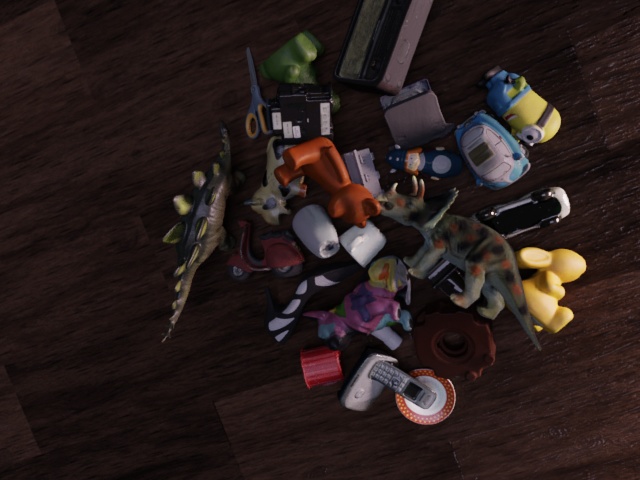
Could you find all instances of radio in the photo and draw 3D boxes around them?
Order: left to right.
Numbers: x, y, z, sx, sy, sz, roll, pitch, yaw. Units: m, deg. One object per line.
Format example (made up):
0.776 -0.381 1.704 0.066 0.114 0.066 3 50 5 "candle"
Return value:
0.126 -0.405 1.059 0.131 0.073 0.229 28 104 38 "radio"

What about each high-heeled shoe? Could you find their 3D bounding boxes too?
-0.013 0.141 1.181 0.249 0.086 0.145 -17 101 13 "high-heeled shoe"

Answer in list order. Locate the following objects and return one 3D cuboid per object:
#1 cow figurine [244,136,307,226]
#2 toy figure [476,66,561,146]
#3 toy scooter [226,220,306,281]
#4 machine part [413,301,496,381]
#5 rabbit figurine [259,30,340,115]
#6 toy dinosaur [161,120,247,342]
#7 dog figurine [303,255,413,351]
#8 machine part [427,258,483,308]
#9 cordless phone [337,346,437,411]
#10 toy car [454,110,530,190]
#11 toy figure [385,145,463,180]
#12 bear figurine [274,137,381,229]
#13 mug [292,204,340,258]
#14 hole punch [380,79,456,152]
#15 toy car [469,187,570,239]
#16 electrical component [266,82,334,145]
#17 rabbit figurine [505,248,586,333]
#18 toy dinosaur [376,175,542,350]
-0.089 -0.126 1.153 0.127 0.085 0.194 8 101 2 "cow figurine"
0.394 -0.266 1.058 0.089 0.082 0.180 -40 88 14 "toy figure"
-0.124 0.017 1.182 0.184 0.075 0.135 -5 97 14 "toy scooter"
0.281 0.212 1.129 0.180 0.056 0.179 7 112 18 "machine part"
-0.037 -0.317 1.106 0.159 0.121 0.170 -34 106 15 "rabbit figurine"
-0.256 -0.021 1.135 0.105 0.198 0.470 13 97 10 "toy dinosaur"
0.077 0.135 1.143 0.219 0.108 0.191 -10 66 23 "dog figurine"
0.290 0.095 1.144 0.084 0.039 0.139 -43 88 7 "machine part"
0.146 0.330 1.167 0.184 0.089 0.146 31 101 6 "cordless phone"
0.333 -0.173 1.058 0.109 0.103 0.161 -34 91 32 "toy car"
0.211 -0.160 1.094 0.154 0.058 0.064 3 75 -12 "toy figure"
0.017 -0.099 1.054 0.132 0.120 0.196 -29 85 -23 "bear figurine"
-0.002 -0.003 1.136 0.081 0.107 0.109 -19 132 -13 "mug"
0.189 -0.255 1.098 0.142 0.092 0.115 -21 128 10 "hole punch"
0.404 -0.047 1.098 0.202 0.056 0.073 -20 100 13 "toy car"
-0.040 -0.252 1.073 0.134 0.058 0.114 -1 130 -1 "electrical component"
0.455 0.082 1.093 0.173 0.122 0.162 -45 79 -2 "rabbit figurine"
0.294 0.025 1.056 0.405 0.131 0.192 32 103 17 "toy dinosaur"
